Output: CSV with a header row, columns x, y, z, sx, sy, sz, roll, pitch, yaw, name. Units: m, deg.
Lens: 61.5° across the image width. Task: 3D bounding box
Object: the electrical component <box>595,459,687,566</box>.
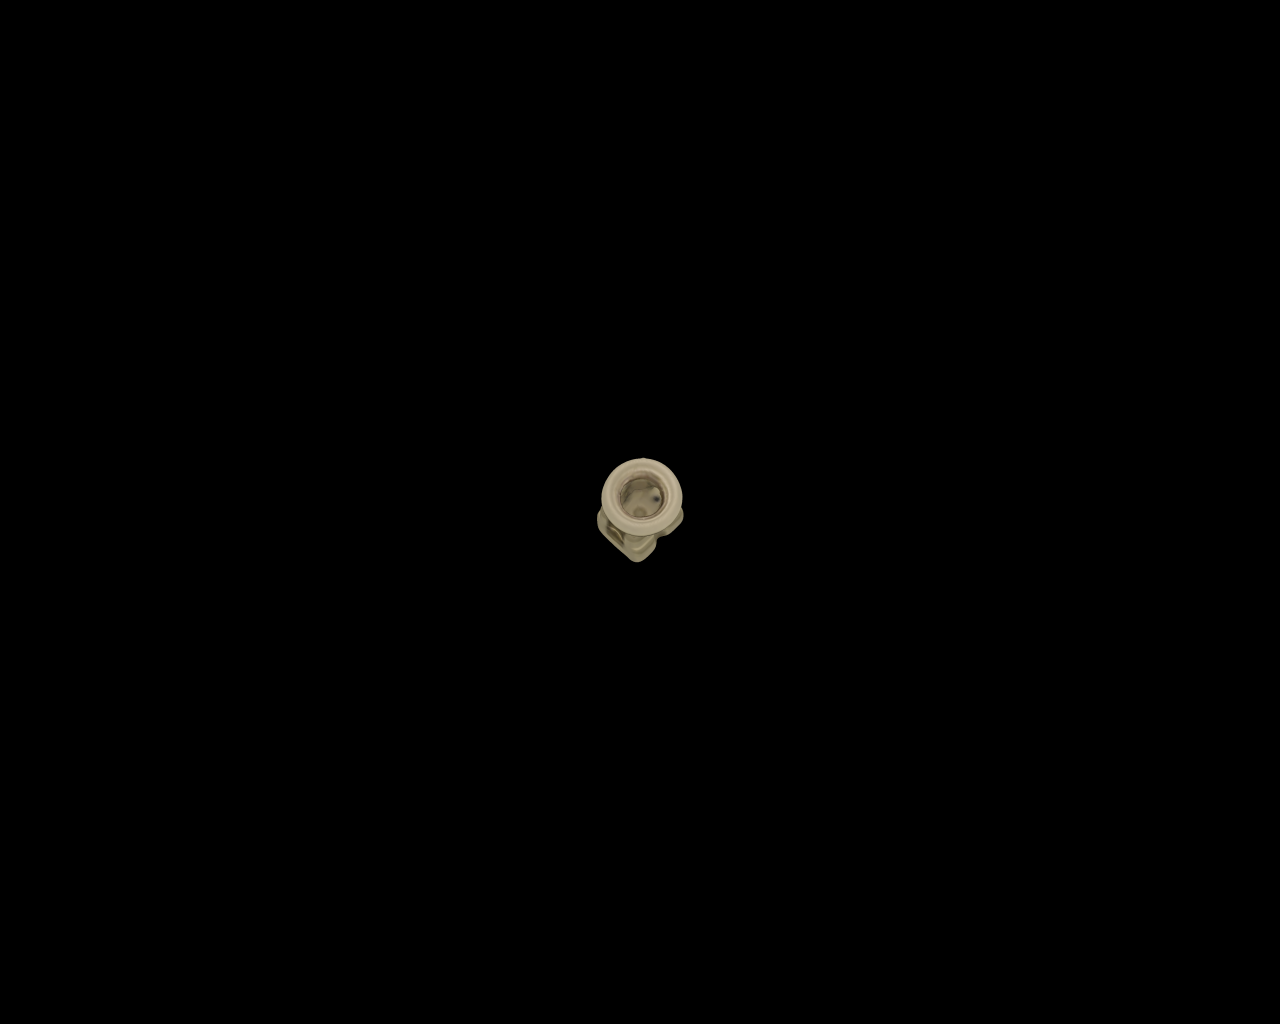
x,y,z,sx,sy,sz,roll,pitch,yaw,name
0.001,-0.003,0.650,0.048,0.066,0.055,41,-15,14,electrical component
